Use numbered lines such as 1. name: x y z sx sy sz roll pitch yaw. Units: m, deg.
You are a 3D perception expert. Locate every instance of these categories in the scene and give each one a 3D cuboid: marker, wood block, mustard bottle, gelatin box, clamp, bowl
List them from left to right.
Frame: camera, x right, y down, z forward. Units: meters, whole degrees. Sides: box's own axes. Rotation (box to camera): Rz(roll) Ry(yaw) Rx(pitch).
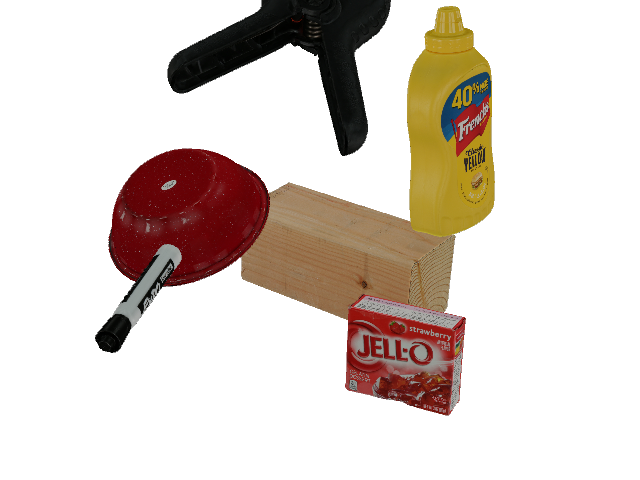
1. marker: -0.129 0.041 0.764 0.020 0.020 0.121 0 30 17
2. bowl: -0.131 -0.035 0.992 0.162 0.162 0.055 0 -41 21
3. clamp: 0.002 -0.124 0.640 0.120 0.171 0.039 32 -28 7
4. wood block: 0.025 0.019 1.114 0.206 0.091 0.090 20 31 29
5. gelatin box: 0.064 0.087 0.817 0.089 0.073 0.030 12 24 24
6. mustard bottle: 0.113 -0.106 0.926 0.058 0.192 0.096 16 32 39
